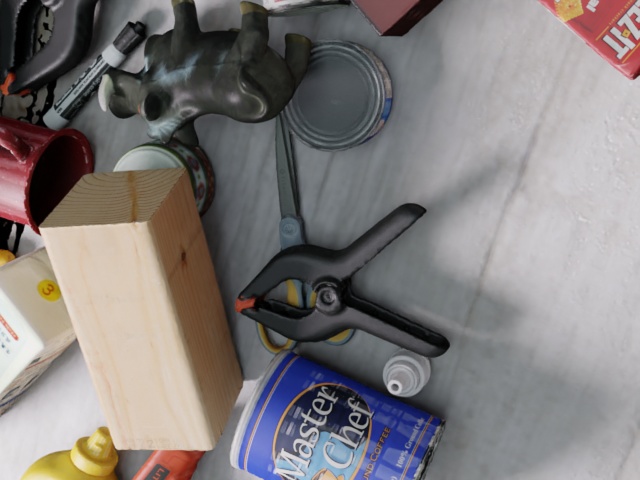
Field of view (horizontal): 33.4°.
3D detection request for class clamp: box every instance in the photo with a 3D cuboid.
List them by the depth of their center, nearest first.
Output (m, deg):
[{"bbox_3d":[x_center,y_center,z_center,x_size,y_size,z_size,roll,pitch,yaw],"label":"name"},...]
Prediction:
[{"bbox_3d":[0.016,0.030,0.830,0.172,0.039,0.120,1,98,16],"label":"clamp"},{"bbox_3d":[-0.204,-0.204,0.869,0.165,0.036,0.210,33,111,23],"label":"clamp"}]

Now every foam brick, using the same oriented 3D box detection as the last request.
[{"bbox_3d":[0.055,-0.184,0.780,0.053,0.078,0.051,-41,87,20],"label":"foam brick"}]

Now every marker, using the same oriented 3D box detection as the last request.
[{"bbox_3d":[-0.188,-0.138,0.893,0.121,0.020,0.020,-43,85,19],"label":"marker"}]

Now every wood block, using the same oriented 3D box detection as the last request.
[{"bbox_3d":[-0.133,0.056,0.836,0.090,0.090,0.206,-3,119,16],"label":"wood block"}]

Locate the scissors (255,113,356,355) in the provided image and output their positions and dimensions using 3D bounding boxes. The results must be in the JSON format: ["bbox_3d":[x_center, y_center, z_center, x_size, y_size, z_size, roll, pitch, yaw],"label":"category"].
[{"bbox_3d":[-0.006,0.001,0.862,0.096,0.016,0.202,13,103,13],"label":"scissors"}]

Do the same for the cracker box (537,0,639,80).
[{"bbox_3d":[0.151,-0.202,0.701,0.214,0.164,0.072,43,110,7],"label":"cracker box"}]

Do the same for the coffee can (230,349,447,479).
[{"bbox_3d":[0.015,0.159,0.835,0.140,0.102,0.103,23,105,12],"label":"coffee can"}]

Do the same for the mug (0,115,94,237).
[{"bbox_3d":[-0.251,-0.062,0.879,0.082,0.117,0.093,16,72,19],"label":"mug"}]

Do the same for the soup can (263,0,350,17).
[{"bbox_3d":[-0.015,-0.223,0.800,0.069,0.068,0.102,-4,98,18],"label":"soup can"}]

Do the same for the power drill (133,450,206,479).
[{"bbox_3d":[-0.068,0.239,0.898,0.188,0.057,0.184,41,106,8],"label":"power drill"}]

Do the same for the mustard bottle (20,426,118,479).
[{"bbox_3d":[-0.229,0.246,0.948,0.096,0.058,0.192,29,106,-3],"label":"mustard bottle"}]

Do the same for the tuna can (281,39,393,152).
[{"bbox_3d":[0.013,-0.112,0.827,0.086,0.033,0.086,3,100,17],"label":"tuna can"}]

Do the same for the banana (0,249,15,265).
[{"bbox_3d":[-0.355,0.063,0.972,0.069,0.037,0.198,38,110,-12],"label":"banana"}]
